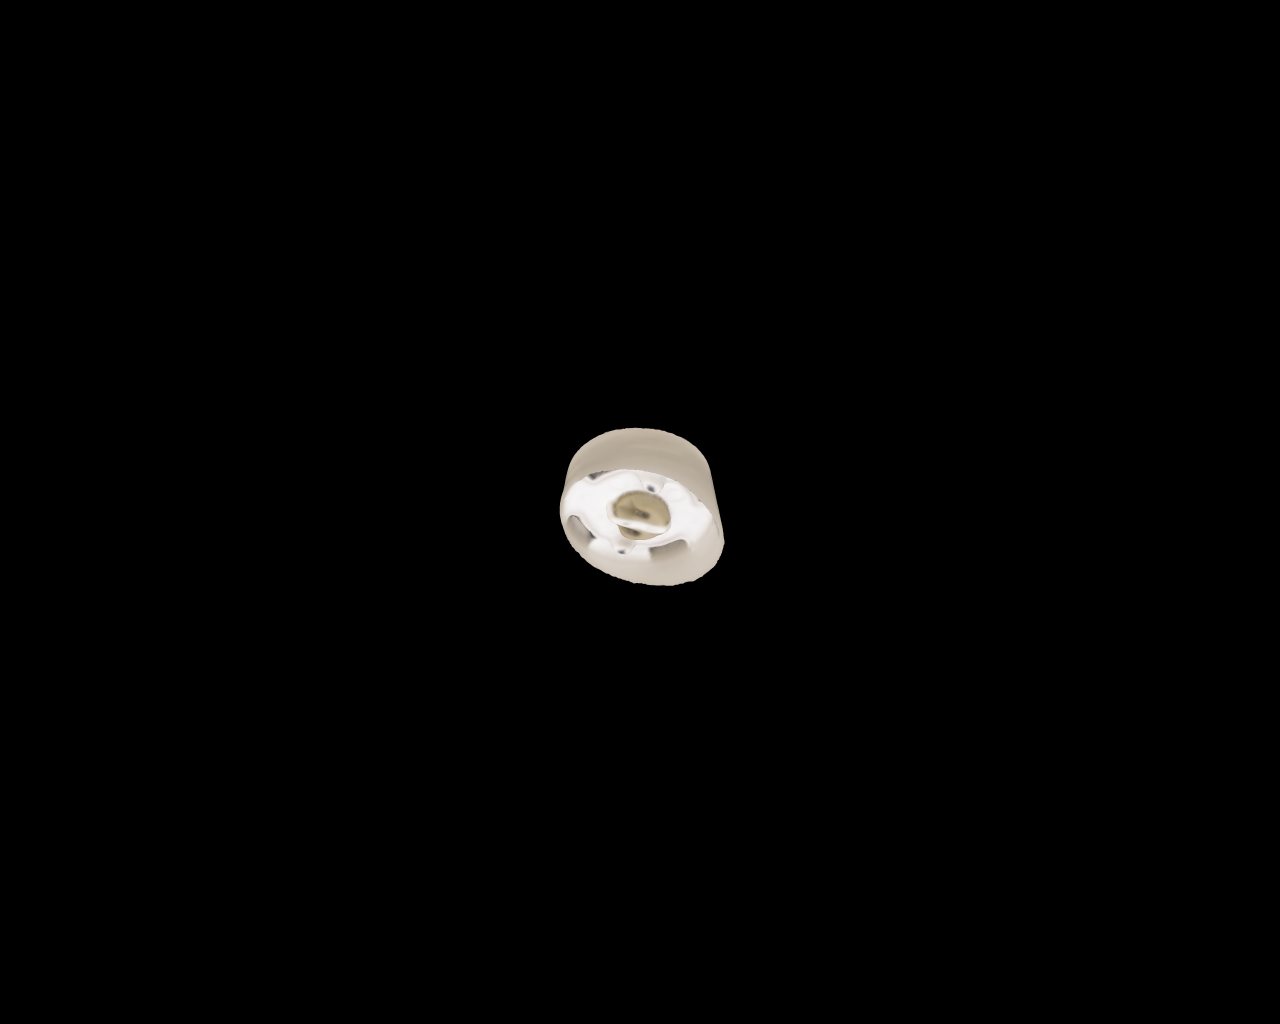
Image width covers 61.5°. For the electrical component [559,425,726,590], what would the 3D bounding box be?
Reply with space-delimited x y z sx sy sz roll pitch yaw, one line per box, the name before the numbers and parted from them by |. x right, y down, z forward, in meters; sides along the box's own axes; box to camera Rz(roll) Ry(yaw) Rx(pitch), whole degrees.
electrical component | 0.001 -0.003 0.650 0.099 0.064 0.099 0 -42 0
